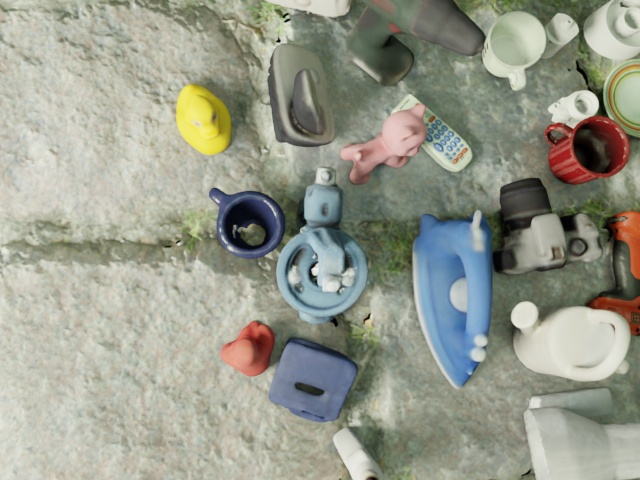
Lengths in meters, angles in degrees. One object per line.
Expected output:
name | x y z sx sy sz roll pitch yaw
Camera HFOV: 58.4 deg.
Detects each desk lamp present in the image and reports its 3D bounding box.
desk lamp | 0.348 0.263 0.751 0.203 0.213 0.118 -7 84 -6

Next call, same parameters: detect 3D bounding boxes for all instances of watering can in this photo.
watering can | 0.340 0.139 0.775 0.173 0.194 0.101 4 83 -5

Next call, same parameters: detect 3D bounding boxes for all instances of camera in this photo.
camera | 0.328 -0.024 0.841 0.143 0.100 0.137 -11 84 -7

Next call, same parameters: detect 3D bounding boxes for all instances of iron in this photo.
iron | 0.204 0.083 0.795 0.118 0.141 0.258 -3 83 -6

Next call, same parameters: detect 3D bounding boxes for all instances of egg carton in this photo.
egg carton | -0.020 -0.398 0.866 0.150 0.069 0.107 10 82 -5

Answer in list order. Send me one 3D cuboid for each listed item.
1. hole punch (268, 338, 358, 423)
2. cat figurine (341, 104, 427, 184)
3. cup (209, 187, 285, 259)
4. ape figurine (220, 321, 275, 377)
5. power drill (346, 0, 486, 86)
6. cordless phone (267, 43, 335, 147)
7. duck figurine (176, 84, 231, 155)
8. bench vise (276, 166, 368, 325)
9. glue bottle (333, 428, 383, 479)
hole punch | -0.009 0.195 0.784 0.108 0.091 0.101 19 82 -3
cat figurine | 0.099 -0.141 0.823 0.128 0.117 0.067 -27 86 -8
cup | -0.106 -0.024 0.799 0.118 0.095 0.092 40 81 0
ape figurine | -0.098 0.151 0.780 0.078 0.092 0.076 -9 84 -7
power drill | 0.108 -0.300 0.797 0.229 0.208 0.076 39 81 0
cordless phone | -0.022 -0.214 0.785 0.094 0.185 0.147 -12 84 -7
duck figurine | -0.168 -0.180 0.816 0.077 0.086 0.104 -24 86 -8
bench vise | -0.005 0.006 0.743 0.121 0.219 0.207 -15 85 -7
glue bottle | 0.055 0.295 0.738 0.037 0.173 0.078 -33 87 -8
